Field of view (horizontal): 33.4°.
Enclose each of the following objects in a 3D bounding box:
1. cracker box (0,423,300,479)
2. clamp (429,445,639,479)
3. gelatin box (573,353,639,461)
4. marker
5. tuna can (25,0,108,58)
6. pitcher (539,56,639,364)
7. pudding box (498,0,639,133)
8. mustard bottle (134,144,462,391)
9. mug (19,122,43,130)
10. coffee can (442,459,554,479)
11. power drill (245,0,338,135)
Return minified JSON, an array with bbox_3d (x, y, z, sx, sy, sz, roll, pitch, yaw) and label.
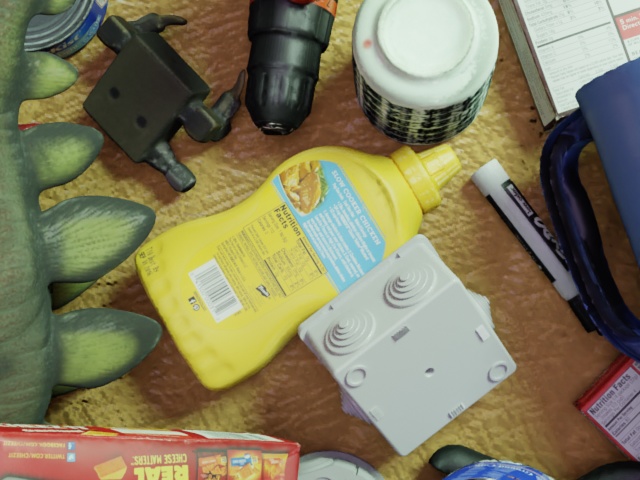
[{"bbox_3d":[-0.102,0.201,0.527,0.163,0.072,0.214,8,82,-31],"label":"cracker box"},{"bbox_3d":[0.142,0.157,0.591,0.172,0.039,0.120,-20,87,15],"label":"clamp"},{"bbox_3d":[0.202,0.100,0.609,0.089,0.030,0.073,44,90,6],"label":"gelatin box"},{"bbox_3d":[0.132,0.005,0.628,0.020,0.020,0.121,-36,84,0],"label":"marker"},{"bbox_3d":[-0.175,-0.153,0.656,0.086,0.034,0.086,0,84,4],"label":"tuna can"},{"bbox_3d":[0.217,0.018,0.538,0.145,0.149,0.243,-15,86,-4],"label":"pitcher"},{"bbox_3d":[0.159,-0.131,0.630,0.090,0.039,0.113,-18,82,1],"label":"pudding box"},{"bbox_3d":[-0.004,0.001,0.618,0.191,0.058,0.096,-31,78,1],"label":"mustard bottle"},{"bbox_3d":[-0.207,-0.049,0.625,0.117,0.081,0.093,-13,84,3],"label":"mug"},{"bbox_3d":[0.073,0.170,0.524,0.103,0.140,0.103,-1,88,24],"label":"coffee can"},{"bbox_3d":[-0.003,-0.160,0.570,0.057,0.188,0.184,8,82,-11],"label":"power drill"}]
